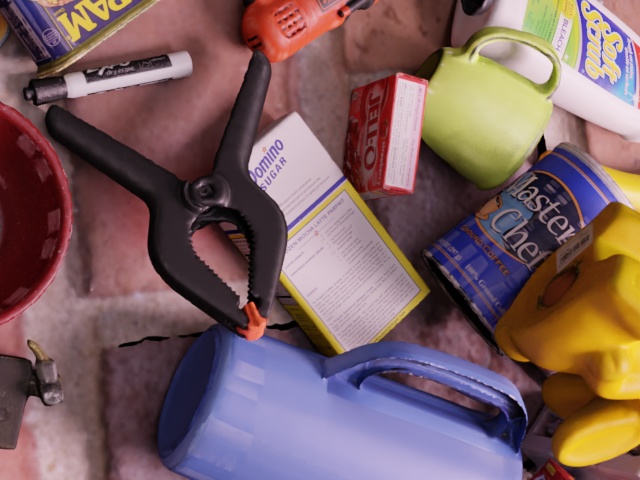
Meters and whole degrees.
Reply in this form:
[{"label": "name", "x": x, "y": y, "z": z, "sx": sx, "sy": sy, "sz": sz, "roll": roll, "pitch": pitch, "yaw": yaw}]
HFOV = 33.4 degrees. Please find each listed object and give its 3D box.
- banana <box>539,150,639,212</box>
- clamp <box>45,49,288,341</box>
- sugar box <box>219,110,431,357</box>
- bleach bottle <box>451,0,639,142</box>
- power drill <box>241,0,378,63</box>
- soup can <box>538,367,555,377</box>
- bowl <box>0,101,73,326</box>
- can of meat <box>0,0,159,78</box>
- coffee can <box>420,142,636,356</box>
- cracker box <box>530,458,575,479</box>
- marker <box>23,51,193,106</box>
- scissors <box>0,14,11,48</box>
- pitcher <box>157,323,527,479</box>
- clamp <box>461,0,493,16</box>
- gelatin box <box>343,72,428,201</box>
[{"label": "banana", "x": 0.280, "y": -0.051, "z": 0.941, "sx": 0.197, "sy": 0.037, "sz": 0.069, "roll": -6, "pitch": 63, "yaw": -27}, {"label": "clamp", "x": -0.072, "y": -0.034, "z": 0.728, "sx": 0.164, "sy": 0.036, "sz": 0.210, "roll": -25, "pitch": 72, "yaw": -16}, {"label": "sugar box", "x": -0.005, "y": 0.001, "z": 0.802, "sx": 0.093, "sy": 0.048, "sz": 0.176, "roll": -41, "pitch": 101, "yaw": -20}, {"label": "bleach bottle", "x": 0.231, "y": -0.155, "z": 0.907, "sx": 0.250, "sy": 0.068, "sz": 0.102, "roll": 22, "pitch": 73, "yaw": -26}, {"label": "power drill", "x": -0.018, "y": -0.251, "z": 0.799, "sx": 0.184, "sy": 0.057, "sz": 0.187, "roll": -39, "pitch": 103, "yaw": -24}, {"label": "soup can", "x": 0.210, "y": 0.087, "z": 0.884, "sx": 0.102, "sy": 0.069, "sz": 0.068, "roll": 43, "pitch": 72, "yaw": -18}, {"label": "bowl", "x": -0.244, "y": -0.015, "z": 0.682, "sx": 0.161, "sy": 0.055, "sz": 0.162, "roll": 4, "pitch": 80, "yaw": -24}, {"label": "can of meat", "x": -0.169, "y": -0.172, "z": 0.716, "sx": 0.102, "sy": 0.058, "sz": 0.084, "roll": -43, "pitch": 113, "yaw": -27}, {"label": "coffee can", "x": 0.163, "y": 0.007, "z": 0.825, "sx": 0.140, "sy": 0.103, "sz": 0.103, "roll": -38, "pitch": 104, "yaw": -1}, {"label": "cracker box", "x": 0.165, "y": 0.299, "z": 0.818, "sx": 0.164, "sy": 0.072, "sz": 0.214, "roll": 42, "pitch": 94, "yaw": -18}, {"label": "marker", "x": -0.149, "y": -0.114, "z": 0.754, "sx": 0.121, "sy": 0.020, "sz": 0.020, "roll": -16, "pitch": 95, "yaw": -24}, {"label": "scissors", "x": -0.206, "y": -0.199, "z": 0.734, "sx": 0.201, "sy": 0.016, "sz": 0.096, "roll": -39, "pitch": 105, "yaw": -21}, {"label": "pitcher", "x": 0.018, "y": 0.142, "z": 0.759, "sx": 0.242, "sy": 0.145, "sz": 0.149, "roll": 25, "pitch": 73, "yaw": -19}, {"label": "clamp", "x": 0.098, "y": -0.262, "z": 0.826, "sx": 0.120, "sy": 0.039, "sz": 0.171, "roll": 41, "pitch": 43, "yaw": -28}, {"label": "gelatin box", "x": 0.047, "y": -0.077, "z": 0.813, "sx": 0.030, "sy": 0.073, "sz": 0.089, "roll": 9, "pitch": 84, "yaw": -24}]
